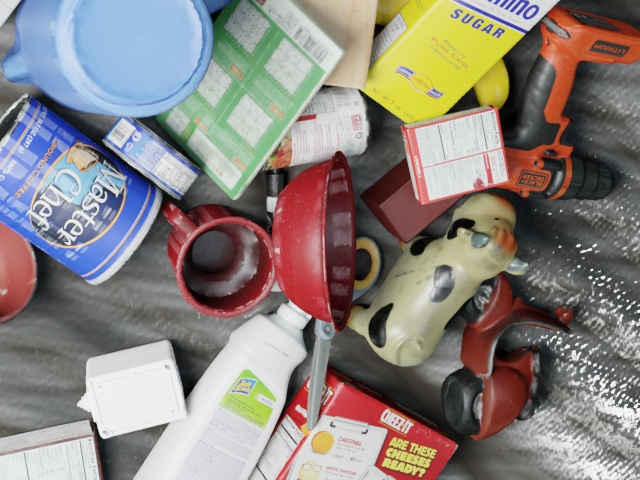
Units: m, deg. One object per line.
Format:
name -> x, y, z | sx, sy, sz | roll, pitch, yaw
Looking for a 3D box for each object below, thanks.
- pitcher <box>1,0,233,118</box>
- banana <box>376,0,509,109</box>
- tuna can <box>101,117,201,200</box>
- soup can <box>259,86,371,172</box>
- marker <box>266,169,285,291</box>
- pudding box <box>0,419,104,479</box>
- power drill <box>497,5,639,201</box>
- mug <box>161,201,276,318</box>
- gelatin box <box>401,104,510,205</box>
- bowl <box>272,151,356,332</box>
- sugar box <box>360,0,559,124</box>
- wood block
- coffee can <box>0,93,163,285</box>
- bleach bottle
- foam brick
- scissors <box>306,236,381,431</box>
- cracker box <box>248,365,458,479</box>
pitcher -> -0.149, -0.161, 0.818 | 0.144, 0.243, 0.149 | 23, 92, -22
banana -> 0.120, -0.183, 1.015 | 0.197, 0.037, 0.069 | 39, 90, -24
tuna can -> -0.146, -0.073, 0.930 | 0.086, 0.086, 0.034 | 38, 89, -24
soup can -> -0.012, -0.104, 0.976 | 0.102, 0.069, 0.068 | -11, 108, -16
marker -> -0.042, -0.011, 1.019 | 0.020, 0.020, 0.121 | -5, 106, -17
pudding box -> -0.261, 0.225, 1.001 | 0.113, 0.039, 0.090 | -10, 107, -18
power drill -> 0.245, -0.123, 1.039 | 0.184, 0.057, 0.188 | 6, 120, -29
mug -> -0.101, 0.007, 0.970 | 0.117, 0.082, 0.093 | 42, 89, -24
gelatin box -> 0.126, -0.080, 0.987 | 0.089, 0.030, 0.073 | -14, 105, -3
bowl -> -0.006, 0.001, 0.954 | 0.055, 0.162, 0.162 | 0, 107, 11
sugar box -> 0.120, -0.186, 0.961 | 0.093, 0.048, 0.176 | 30, 119, -31
wood block -> 0.000, -0.244, 0.928 | 0.090, 0.091, 0.206 | 4, 104, -19
coffee can -> -0.220, -0.042, 0.905 | 0.140, 0.103, 0.103 | 37, 91, -24
bleach bottle -> -0.082, 0.171, 1.034 | 0.102, 0.068, 0.251 | 34, 89, -32
foam brick -> 0.090, -0.043, 1.036 | 0.078, 0.053, 0.051 | -39, 113, -4
scissors -> 0.021, 0.078, 1.030 | 0.096, 0.016, 0.202 | -1, 83, -30
cracker box -> 0.012, 0.251, 1.080 | 0.164, 0.072, 0.214 | 31, 93, -29
